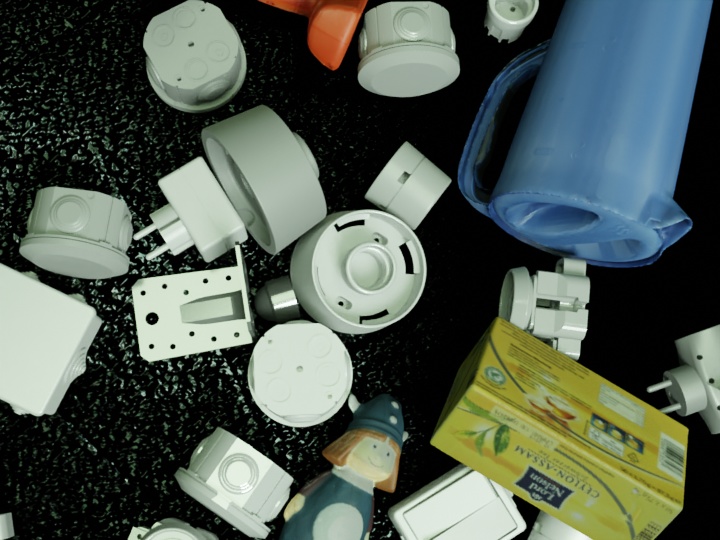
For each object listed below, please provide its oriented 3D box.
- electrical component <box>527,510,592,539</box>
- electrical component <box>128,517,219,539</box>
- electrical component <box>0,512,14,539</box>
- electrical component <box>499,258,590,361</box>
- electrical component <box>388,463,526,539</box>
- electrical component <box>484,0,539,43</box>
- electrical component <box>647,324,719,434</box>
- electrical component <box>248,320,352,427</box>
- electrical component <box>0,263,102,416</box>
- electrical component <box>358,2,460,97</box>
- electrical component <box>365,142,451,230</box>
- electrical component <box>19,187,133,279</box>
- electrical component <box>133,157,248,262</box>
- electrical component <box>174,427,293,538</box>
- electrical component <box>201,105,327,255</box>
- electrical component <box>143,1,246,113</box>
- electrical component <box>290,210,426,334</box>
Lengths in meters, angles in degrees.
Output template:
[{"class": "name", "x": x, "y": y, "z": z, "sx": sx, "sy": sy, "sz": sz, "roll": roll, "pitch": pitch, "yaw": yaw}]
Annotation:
[{"class": "electrical component", "x": 0.149, "y": 0.208, "z": 0.795, "sx": 0.055, "sy": 0.055, "sz": 0.047, "roll": 29, "pitch": 83, "yaw": 3}, {"class": "electrical component", "x": -0.134, "y": 0.212, "z": 0.780, "sx": 0.078, "sy": 0.057, "sz": 0.058, "roll": 21, "pitch": 79, "yaw": 2}, {"class": "electrical component", "x": -0.296, "y": 0.172, "z": 0.781, "sx": 0.078, "sy": 0.058, "sz": 0.057, "roll": -10, "pitch": 83, "yaw": -4}, {"class": "electrical component", "x": 0.140, "y": 0.028, "z": 0.827, "sx": 0.057, "sy": 0.058, "sz": 0.078, "roll": 7, "pitch": 79, "yaw": -4}, {"class": "electrical component", "x": 0.077, "y": 0.180, "z": 0.793, "sx": 0.096, "sy": 0.061, "sz": 0.061, "roll": -30, "pitch": 82, "yaw": -8}, {"class": "electrical component", "x": 0.122, "y": -0.210, "z": 0.877, "sx": 0.040, "sy": 0.046, "sz": 0.040, "roll": 0, "pitch": 79, "yaw": -2}, {"class": "electrical component", "x": 0.261, "y": 0.089, "z": 0.827, "sx": 0.079, "sy": 0.043, "sz": 0.077, "roll": -18, "pitch": 81, "yaw": -6}, {"class": "electrical component", "x": -0.045, "y": 0.077, "z": 0.812, "sx": 0.080, "sy": 0.051, "sz": 0.080, "roll": 0, "pitch": 79, "yaw": -2}, {"class": "electrical component", "x": -0.253, "y": 0.054, "z": 0.809, "sx": 0.100, "sy": 0.048, "sz": 0.099, "roll": 25, "pitch": 79, "yaw": 2}, {"class": "electrical component", "x": 0.037, "y": -0.173, "z": 0.850, "sx": 0.080, "sy": 0.080, "sz": 0.051, "roll": -3, "pitch": 74, "yaw": -3}, {"class": "electrical component", "x": 0.039, "y": -0.065, "z": 0.842, "sx": 0.047, "sy": 0.055, "sz": 0.055, "roll": 37, "pitch": 80, "yaw": 1}, {"class": "electrical component", "x": -0.212, "y": -0.026, "z": 0.811, "sx": 0.080, "sy": 0.080, "sz": 0.051, "roll": 7, "pitch": 74, "yaw": -1}, {"class": "electrical component", "x": -0.137, "y": -0.036, "z": 0.832, "sx": 0.077, "sy": 0.047, "sz": 0.065, "roll": -32, "pitch": 82, "yaw": -8}, {"class": "electrical component", "x": -0.090, "y": 0.155, "z": 0.782, "sx": 0.080, "sy": 0.080, "sz": 0.051, "roll": 34, "pitch": 74, "yaw": 4}, {"class": "electrical component", "x": -0.067, "y": -0.073, "z": 0.815, "sx": 0.060, "sy": 0.108, "sz": 0.108, "roll": -31, "pitch": 82, "yaw": -14}, {"class": "electrical component", "x": -0.132, "y": -0.170, "z": 0.856, "sx": 0.080, "sy": 0.051, "sz": 0.080, "roll": 0, "pitch": 79, "yaw": -2}, {"class": "electrical component", "x": 0.000, "y": 0.000, "z": 0.835, "sx": 0.099, "sy": 0.064, "sz": 0.099, "roll": 1, "pitch": 86, "yaw": -14}]
